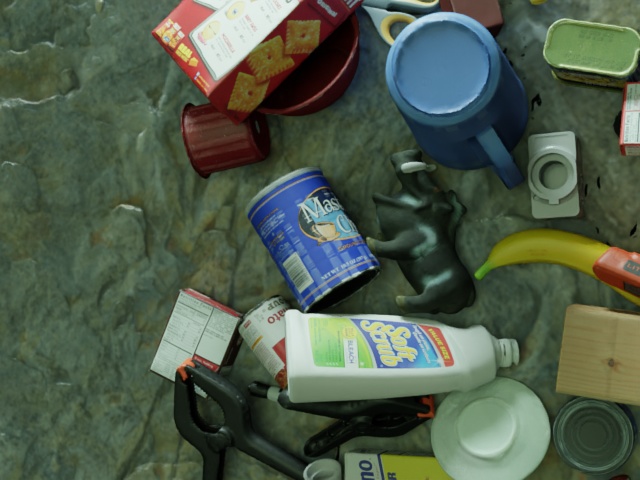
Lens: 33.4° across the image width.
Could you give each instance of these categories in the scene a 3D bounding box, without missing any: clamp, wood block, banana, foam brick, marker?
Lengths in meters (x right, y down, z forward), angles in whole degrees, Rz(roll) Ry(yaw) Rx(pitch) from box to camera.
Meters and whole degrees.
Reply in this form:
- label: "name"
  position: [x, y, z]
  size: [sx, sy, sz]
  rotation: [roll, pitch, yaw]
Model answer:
- label: "clamp"
  position: [-0.102, 0.233, 1.258]
  size: [0.165, 0.036, 0.210]
  rotation: [-20, 98, 16]
- label: "wood block"
  position: [0.353, 0.123, 1.079]
  size: [0.206, 0.090, 0.091]
  rotation: [7, 91, 21]
- label: "banana"
  position: [0.269, 0.026, 1.143]
  size: [0.198, 0.037, 0.069]
  rotation: [10, 91, 19]
- label: "foam brick"
  position: [0.165, -0.260, 1.181]
  size: [0.053, 0.051, 0.078]
  rotation: [-14, 83, -3]
- label: "clamp"
  position: [0.039, 0.192, 1.195]
  size: [0.172, 0.120, 0.039]
  rotation: [-18, 49, 16]
- label: "marker"
  position: [-0.030, 0.188, 1.262]
  size: [0.121, 0.020, 0.020]
  rotation: [11, 92, 21]

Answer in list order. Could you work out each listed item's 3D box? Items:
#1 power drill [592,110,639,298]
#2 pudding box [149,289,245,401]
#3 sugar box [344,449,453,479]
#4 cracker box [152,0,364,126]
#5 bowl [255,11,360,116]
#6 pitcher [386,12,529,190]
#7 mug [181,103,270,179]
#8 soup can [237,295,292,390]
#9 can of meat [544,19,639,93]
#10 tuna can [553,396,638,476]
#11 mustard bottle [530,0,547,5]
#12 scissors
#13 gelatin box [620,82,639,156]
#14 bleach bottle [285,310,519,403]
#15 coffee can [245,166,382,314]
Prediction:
- label: "power drill"
  position: [0.353, -0.033, 1.083]
  size: [0.185, 0.057, 0.187]
  rotation: [27, 84, 26]
- label: "pudding box"
  position: [-0.147, 0.127, 1.300]
  size: [0.090, 0.039, 0.113]
  rotation: [24, 95, 19]
- label: "sugar box"
  position: [0.114, 0.284, 1.188]
  size: [0.176, 0.048, 0.093]
  rotation: [-2, 85, 19]
- label: "cracker box"
  position: [-0.070, -0.257, 1.223]
  size: [0.214, 0.072, 0.164]
  rotation: [-44, 48, 3]
- label: "bowl"
  position: [-0.013, -0.200, 1.233]
  size: [0.162, 0.055, 0.162]
  rotation: [-18, 54, 26]
- label: "pitcher"
  position: [0.146, -0.142, 1.089]
  size: [0.149, 0.242, 0.145]
  rotation: [14, 90, 14]
- label: "mug"
  position: [-0.109, -0.135, 1.277]
  size: [0.081, 0.093, 0.117]
  rotation: [-11, 47, 15]
- label: "soup can"
  position: [-0.041, 0.123, 1.243]
  size: [0.068, 0.068, 0.102]
  rotation: [-43, 74, 14]
- label: "can of meat"
  position: [0.290, -0.193, 1.119]
  size: [0.102, 0.083, 0.057]
  rotation: [13, 92, 21]
- label: "tuna can"
  position: [0.291, 0.205, 1.129]
  size: [0.086, 0.033, 0.086]
  rotation: [-1, 87, 21]
- label: "mustard bottle"
  position: [0.221, -0.351, 1.166]
  size: [0.096, 0.058, 0.191]
  rotation: [-12, 84, 18]
- label: "scissors"
  position: [0.047, -0.267, 1.253]
  size: [0.202, 0.016, 0.096]
  rotation: [2, 89, 22]
- label: "gelatin box"
  position: [0.349, -0.122, 1.072]
  size: [0.089, 0.030, 0.073]
  rotation: [1, 68, 22]
- label: "bleach bottle"
  position: [0.089, 0.122, 1.165]
  size: [0.250, 0.068, 0.102]
  rotation: [-3, 51, -3]
- label: "coffee can"
  position: [-0.008, 0.001, 1.217]
  size: [0.103, 0.102, 0.140]
  rotation: [-35, 76, 16]
